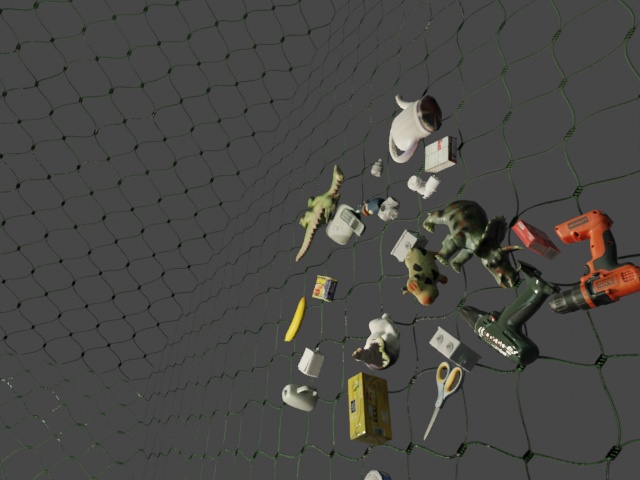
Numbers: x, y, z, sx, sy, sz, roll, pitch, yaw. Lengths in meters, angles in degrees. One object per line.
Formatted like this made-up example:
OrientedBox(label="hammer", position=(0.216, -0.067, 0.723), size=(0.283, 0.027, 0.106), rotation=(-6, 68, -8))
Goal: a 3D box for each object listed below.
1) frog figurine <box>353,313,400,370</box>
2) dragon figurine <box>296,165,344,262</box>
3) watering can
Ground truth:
OrientedBox(label="frog figurine", position=(0.183, 0.298, 1.506), size=(0.135, 0.123, 0.162), rotation=(-62, -12, 30))
OrientedBox(label="dragon figurine", position=(0.006, -0.104, 2.060), size=(0.241, 0.122, 0.414), rotation=(151, 140, -76))
OrientedBox(label="watering can", position=(0.324, -0.433, 1.813), size=(0.221, 0.103, 0.355), rotation=(-33, 41, 48))
